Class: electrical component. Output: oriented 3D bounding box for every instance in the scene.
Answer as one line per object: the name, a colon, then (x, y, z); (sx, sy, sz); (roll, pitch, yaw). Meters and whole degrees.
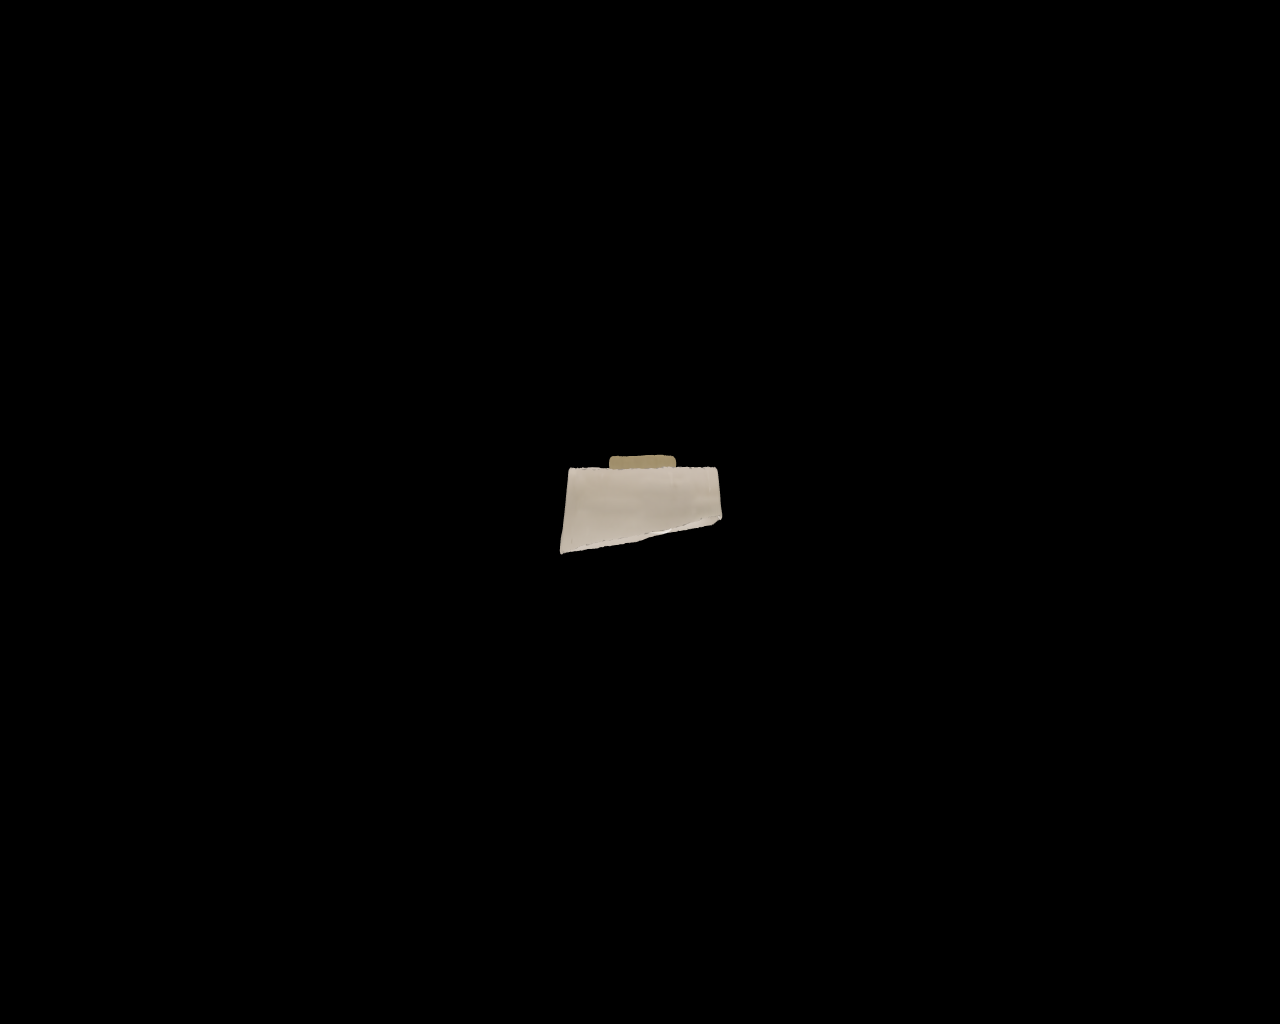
electrical component: (0.001, -0.003, 0.650); (0.099, 0.064, 0.099); (0, 2, 0)
